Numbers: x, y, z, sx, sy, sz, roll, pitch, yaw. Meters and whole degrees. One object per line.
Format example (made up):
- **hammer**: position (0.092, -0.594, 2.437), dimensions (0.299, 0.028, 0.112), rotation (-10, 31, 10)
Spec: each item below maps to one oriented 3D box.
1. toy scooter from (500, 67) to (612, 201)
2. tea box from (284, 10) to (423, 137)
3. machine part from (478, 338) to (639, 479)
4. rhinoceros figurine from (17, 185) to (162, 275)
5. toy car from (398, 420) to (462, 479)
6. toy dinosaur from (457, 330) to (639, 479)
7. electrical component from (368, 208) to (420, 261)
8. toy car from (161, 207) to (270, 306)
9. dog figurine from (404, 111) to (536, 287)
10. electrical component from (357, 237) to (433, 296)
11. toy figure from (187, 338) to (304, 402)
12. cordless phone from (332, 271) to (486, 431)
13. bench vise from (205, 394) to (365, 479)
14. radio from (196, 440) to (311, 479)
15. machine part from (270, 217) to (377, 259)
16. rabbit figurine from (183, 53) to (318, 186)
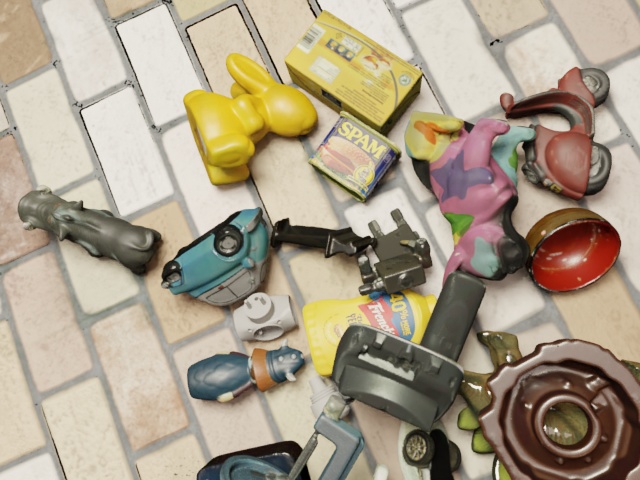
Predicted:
- **toy scooter**: position (0.304, -0.143, 0.705), dimensions (0.135, 0.075, 0.184), rotation (5, 78, 7)
- **tea box**: position (0.047, -0.228, 0.751), dimensions (0.170, 0.068, 0.098), rotation (39, 87, 10)
- **machine part**: position (0.260, 0.193, 0.567), dimensions (0.180, 0.056, 0.179), rotation (-2, 82, 15)
- **rhinoceros figurine**: position (-0.315, -0.012, 0.735), dimensions (0.190, 0.112, 0.073), rotation (22, 86, 2)
- **toy car**: position (0.130, 0.306, 0.621), dimensions (0.056, 0.073, 0.202), rotation (-26, 49, 37)
- **toy dinosaur**: position (0.317, 0.230, 0.631), dimensions (0.472, 0.105, 0.198), rotation (13, 88, 16)
- **electrical component**: position (0.106, 0.008, 0.728), dimensions (0.063, 0.021, 0.094), rotation (-27, 78, 1)
- **toy car**: position (-0.124, 0.034, 0.712), dimensions (0.162, 0.109, 0.103), rotation (-34, 102, 8)
- **dog figurine**: position (0.180, -0.046, 0.685), dimensions (0.192, 0.108, 0.219), rotation (17, 100, 38)
- **electrical component**: position (0.094, 0.033, 0.682), dimensions (0.102, 0.078, 0.045), rotation (-16, 103, 4)
- **toy figure**: position (-0.095, 0.171, 0.707), dimensions (0.155, 0.058, 0.064), rotation (-10, 86, 0)
- **cordless phone**: position (0.106, 0.110, 0.624), dimensions (0.147, 0.088, 0.184), rotation (23, 88, 6)
- **bench vise**: position (-0.018, 0.285, 0.573), dimensions (0.224, 0.129, 0.240), rotation (30, 92, 13)
- **radio**: position (-0.060, 0.374, 0.661), dimensions (0.131, 0.073, 0.229), rotation (-17, 81, 2)
- **machine part**: position (-0.001, -0.002, 0.713), dimensions (0.139, 0.084, 0.039), rotation (9, 109, 28)
- **rabbit figurine**: position (-0.093, -0.170, 0.750), dimensions (0.173, 0.121, 0.162), rotation (-18, 69, -11)
